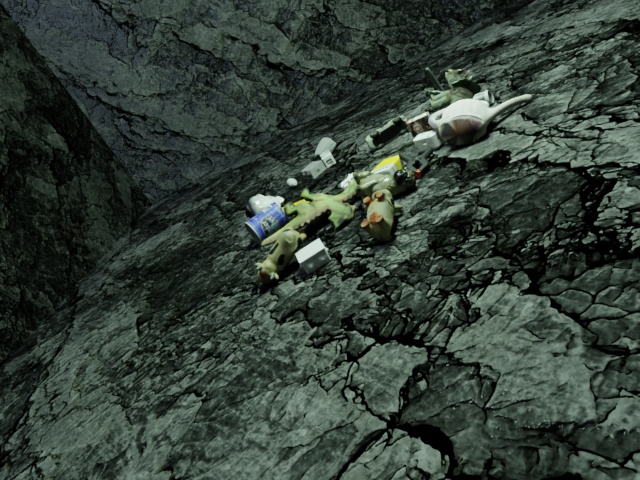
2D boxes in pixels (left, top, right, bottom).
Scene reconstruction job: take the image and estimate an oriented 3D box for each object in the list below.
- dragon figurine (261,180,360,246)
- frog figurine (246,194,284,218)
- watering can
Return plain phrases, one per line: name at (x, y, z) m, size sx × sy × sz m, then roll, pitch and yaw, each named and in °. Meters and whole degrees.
dragon figurine at (0.005, -0.089, 1.760) m, size 0.243 × 0.120 × 0.417 m, roll 7°, pitch 44°, yaw 48°
frog figurine at (-0.221, -0.138, 2.158) m, size 0.160 × 0.120 × 0.140 m, roll -27°, pitch 52°, yaw -10°
watering can at (0.535, -0.421, 1.748) m, size 0.346 × 0.102 × 0.229 m, roll -5°, pitch 36°, yaw 26°
